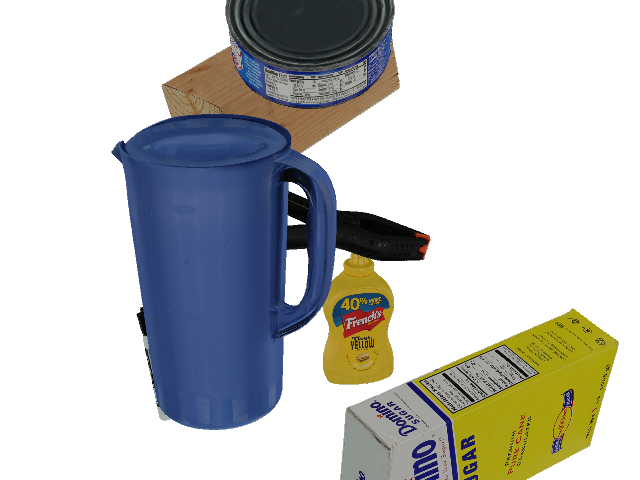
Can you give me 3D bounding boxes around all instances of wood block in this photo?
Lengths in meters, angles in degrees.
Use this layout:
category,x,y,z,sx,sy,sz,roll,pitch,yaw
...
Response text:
category,x,y,z,sx,sy,sz,roll,pitch,yaw
wood block,-0.032,-0.144,1.001,0.205,0.091,0.090,-36,41,-28

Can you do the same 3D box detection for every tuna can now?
category,x,y,z,sx,sy,sz,roll,pitch,yaw
tuna can,-0.005,-0.110,0.552,0.086,0.086,0.034,0,-33,2

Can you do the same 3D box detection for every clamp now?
category,x,y,z,sx,sy,sz,roll,pitch,yaw
clamp,0.023,-0.009,1.211,0.210,0.036,0.164,14,21,-6

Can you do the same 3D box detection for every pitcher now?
category,x,y,z,sx,sy,sz,roll,pitch,yaw
pitcher,-0.077,0.028,0.861,0.144,0.243,0.149,-11,25,-21

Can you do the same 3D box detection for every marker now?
category,x,y,z,sx,sy,sz,roll,pitch,yaw
marker,-0.168,0.125,1.094,0.020,0.121,0.020,-10,13,2

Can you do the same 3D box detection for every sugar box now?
category,x,y,z,sx,sy,sz,roll,pitch,yaw
sugar box,0.094,0.113,0.634,0.175,0.093,0.048,-21,41,-30

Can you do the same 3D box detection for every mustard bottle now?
category,x,y,z,sx,sy,sz,roll,pitch,yaw
mustard bottle,0.052,0.099,1.447,0.096,0.192,0.058,-4,21,-10
